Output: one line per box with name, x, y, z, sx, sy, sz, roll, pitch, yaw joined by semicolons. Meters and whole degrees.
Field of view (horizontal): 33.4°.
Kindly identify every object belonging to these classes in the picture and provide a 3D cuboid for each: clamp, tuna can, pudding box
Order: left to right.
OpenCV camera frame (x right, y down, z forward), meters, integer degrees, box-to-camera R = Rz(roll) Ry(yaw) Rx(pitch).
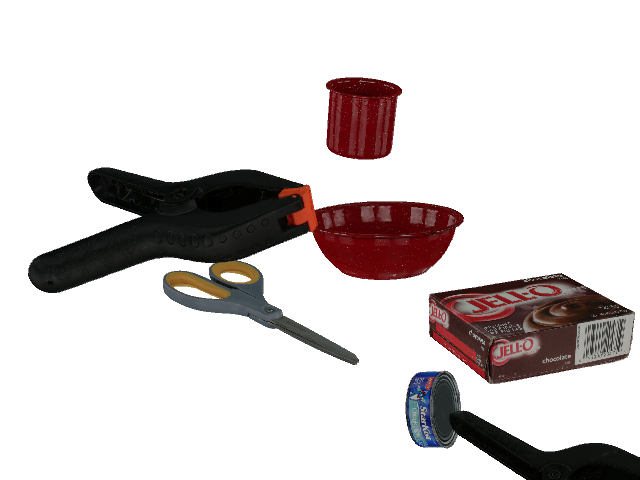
clamp;-0.091;-0.008;0.648;0.172;0.039;0.120;-1;40;22
tuna can;0.127;0.189;1.196;0.034;0.086;0.086;-5;-2;28
pudding box;0.143;0.058;0.738;0.113;0.039;0.090;-6;19;-20
clamp;0.188;0.212;0.879;0.210;0.036;0.164;3;38;24

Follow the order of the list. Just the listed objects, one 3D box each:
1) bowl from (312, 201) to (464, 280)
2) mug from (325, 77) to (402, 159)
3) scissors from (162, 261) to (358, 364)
bowl;0.064;0.002;1.077;0.162;0.055;0.162;-2;13;0
mug;0.056;-0.152;1.315;0.093;0.081;0.117;16;26;27
scissors;-0.039;0.055;0.903;0.202;0.016;0.096;16;26;23
